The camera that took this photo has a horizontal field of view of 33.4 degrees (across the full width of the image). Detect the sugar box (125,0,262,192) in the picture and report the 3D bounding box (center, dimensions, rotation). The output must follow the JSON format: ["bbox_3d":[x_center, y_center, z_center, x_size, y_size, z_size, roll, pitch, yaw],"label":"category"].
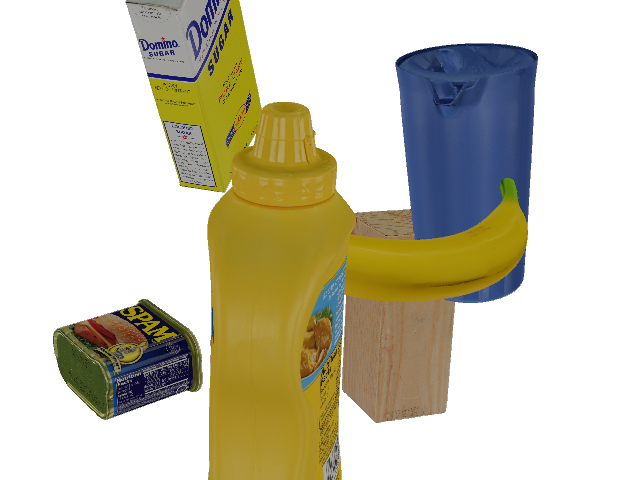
[{"bbox_3d":[-0.087,-0.130,0.791,0.048,0.093,0.176,11,-38,15],"label":"sugar box"}]

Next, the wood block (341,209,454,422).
[{"bbox_3d":[0.084,0.078,1.143,0.090,0.206,0.091,-5,18,-22],"label":"wood block"}]

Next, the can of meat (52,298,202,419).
[{"bbox_3d":[-0.159,0.096,0.870,0.083,0.057,0.102,-17,28,-34],"label":"can of meat"}]

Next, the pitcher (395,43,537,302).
[{"bbox_3d":[0.150,-0.071,1.059,0.149,0.243,0.145,-14,25,-21],"label":"pitcher"}]

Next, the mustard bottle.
[{"bbox_3d":[-0.017,0.037,0.442,0.058,0.192,0.096,8,25,11],"label":"mustard bottle"}]

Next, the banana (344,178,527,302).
[{"bbox_3d":[0.062,0.008,0.654,0.197,0.037,0.070,-12,47,-34],"label":"banana"}]
